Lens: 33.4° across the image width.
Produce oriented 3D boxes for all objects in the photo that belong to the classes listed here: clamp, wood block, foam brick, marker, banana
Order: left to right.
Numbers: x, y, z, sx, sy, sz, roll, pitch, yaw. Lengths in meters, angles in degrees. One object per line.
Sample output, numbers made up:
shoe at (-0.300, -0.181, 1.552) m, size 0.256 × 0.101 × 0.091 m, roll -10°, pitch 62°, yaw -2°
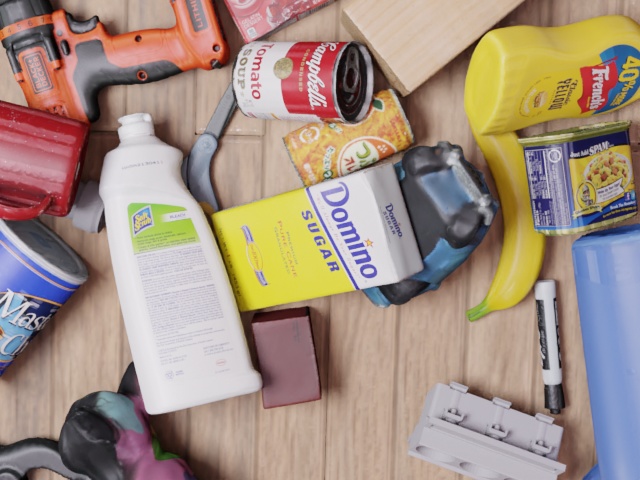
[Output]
clamp at (-0.284, 0.207, 0.960) m, size 0.171 × 0.039 × 0.120 m, roll -7°, pitch 100°, yaw -2°
foam brick at (-0.029, 0.103, 0.942) m, size 0.053 × 0.051 × 0.078 m, roll -8°, pitch 94°, yaw 0°
wood block at (0.124, -0.220, 0.896) m, size 0.206 × 0.091 × 0.090 m, roll -39°, pitch 93°, yaw 3°
banana at (0.164, -0.024, 0.937) m, size 0.069 × 0.037 × 0.198 m, roll -1°, pitch 94°, yaw -1°
marker at (0.206, 0.096, 0.955) m, size 0.020 × 0.020 × 0.121 m, roll -5°, pitch 94°, yaw 1°

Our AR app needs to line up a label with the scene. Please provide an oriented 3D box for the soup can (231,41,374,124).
soup can at (-0.015, -0.133, 0.896) m, size 0.102 × 0.068 × 0.068 m, roll 7°, pitch 95°, yaw 29°

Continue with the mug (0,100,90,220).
mug at (-0.237, -0.058, 0.863) m, size 0.081 × 0.117 × 0.093 m, roll 14°, pitch 129°, yaw -9°

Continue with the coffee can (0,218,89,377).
coffee can at (-0.283, 0.051, 0.914) m, size 0.103 × 0.103 × 0.140 m, roll 42°, pitch 94°, yaw -3°

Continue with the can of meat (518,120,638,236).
can of meat at (0.223, -0.053, 0.909) m, size 0.101 × 0.058 × 0.084 m, roll -14°, pitch 98°, yaw -33°

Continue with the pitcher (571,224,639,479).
pitcher at (0.296, 0.107, 0.899) m, size 0.149 × 0.145 × 0.243 m, roll -11°, pitch 91°, yaw -13°

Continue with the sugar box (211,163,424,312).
sugar box at (-0.006, 0.001, 0.889) m, size 0.177 × 0.048 × 0.093 m, roll -14°, pitch 95°, yaw 42°

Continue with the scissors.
scissors at (-0.091, -0.066, 0.947) m, size 0.096 × 0.016 × 0.202 m, roll 43°, pitch 94°, yaw -4°

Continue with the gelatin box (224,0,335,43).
gelatin box at (-0.041, -0.222, 0.927) m, size 0.089 × 0.030 × 0.073 m, roll -27°, pitch 93°, yaw 2°

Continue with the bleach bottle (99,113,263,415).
bleach bottle at (-0.125, 0.015, 0.907) m, size 0.102 × 0.068 × 0.251 m, roll -10°, pitch 84°, yaw -23°

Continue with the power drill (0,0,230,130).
power drill at (-0.183, -0.190, 0.919) m, size 0.187 × 0.057 × 0.184 m, roll -17°, pitch 98°, yaw 5°

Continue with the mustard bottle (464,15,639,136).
mustard bottle at (0.221, -0.143, 0.897) m, size 0.191 × 0.096 × 0.058 m, roll -11°, pitch 51°, yaw -16°
